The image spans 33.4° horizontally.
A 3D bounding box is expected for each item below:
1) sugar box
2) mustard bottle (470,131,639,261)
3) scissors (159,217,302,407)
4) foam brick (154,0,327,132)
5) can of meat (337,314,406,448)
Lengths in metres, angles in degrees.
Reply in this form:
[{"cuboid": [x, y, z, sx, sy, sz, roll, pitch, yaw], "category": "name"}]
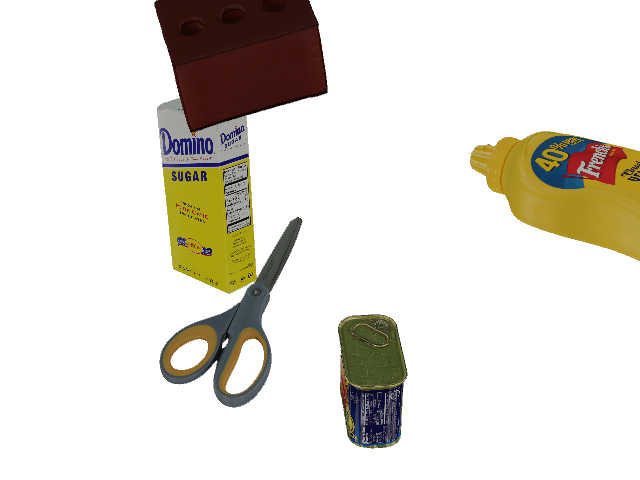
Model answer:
[{"cuboid": [-0.110, -0.045, 1.040, 0.093, 0.176, 0.048, 19, 34, 41], "category": "sugar box"}, {"cuboid": [0.187, -0.034, 0.723, 0.192, 0.058, 0.096, 20, 39, 35], "category": "mustard bottle"}, {"cuboid": [-0.071, 0.051, 0.863, 0.096, 0.016, 0.201, -1, 44, 7], "category": "scissors"}, {"cuboid": [-0.041, -0.101, 0.560, 0.078, 0.053, 0.051, -17, -34, -3], "category": "foam brick"}, {"cuboid": [0.048, 0.135, 1.018, 0.057, 0.084, 0.102, -3, 35, -4], "category": "can of meat"}]
